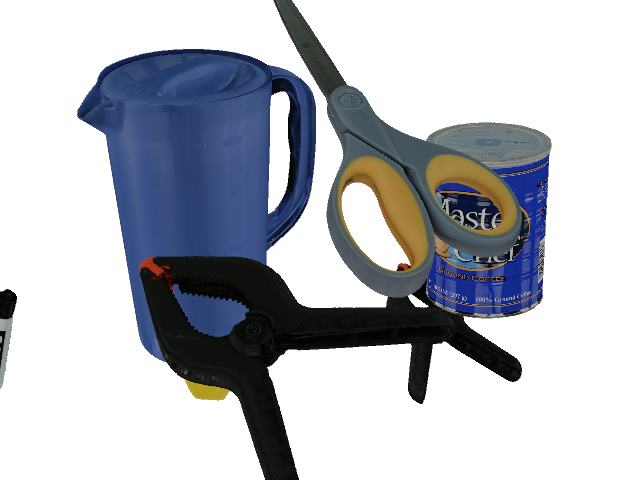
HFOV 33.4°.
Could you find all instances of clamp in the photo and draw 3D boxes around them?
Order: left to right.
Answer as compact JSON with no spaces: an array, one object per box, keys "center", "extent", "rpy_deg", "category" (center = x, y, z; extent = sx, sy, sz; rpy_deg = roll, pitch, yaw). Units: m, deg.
[{"center":[-0.029,0.062,0.691],"extent":[0.210,0.164,0.036],"rpy_deg":[37,-23,29],"category":"clamp"},{"center":[0.126,0.090,1.077],"extent":[0.120,0.171,0.039],"rpy_deg":[1,-45,-19],"category":"clamp"}]

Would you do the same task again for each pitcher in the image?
[{"center":[-0.092,-0.026,0.863],"extent":[0.149,0.243,0.144],"rpy_deg":[8,29,17],"category":"pitcher"}]

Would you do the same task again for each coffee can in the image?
[{"center":[0.141,-0.019,0.909],"extent":[0.103,0.140,0.103],"rpy_deg":[-2,23,1],"category":"coffee can"}]

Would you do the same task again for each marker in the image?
[{"center":[-0.315,0.097,1.049],"extent":[0.020,0.121,0.020],"rpy_deg":[14,32,-9],"category":"marker"}]

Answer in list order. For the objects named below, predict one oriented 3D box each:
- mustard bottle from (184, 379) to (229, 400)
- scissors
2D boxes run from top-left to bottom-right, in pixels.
[{"center":[-0.108,0.085,1.176],"extent":[0.058,0.096,0.191],"rpy_deg":[2,27,4],"category":"mustard bottle"},{"center":[0.033,-0.057,0.506],"extent":[0.096,0.202,0.016],"rpy_deg":[0,-40,-12],"category":"scissors"}]
